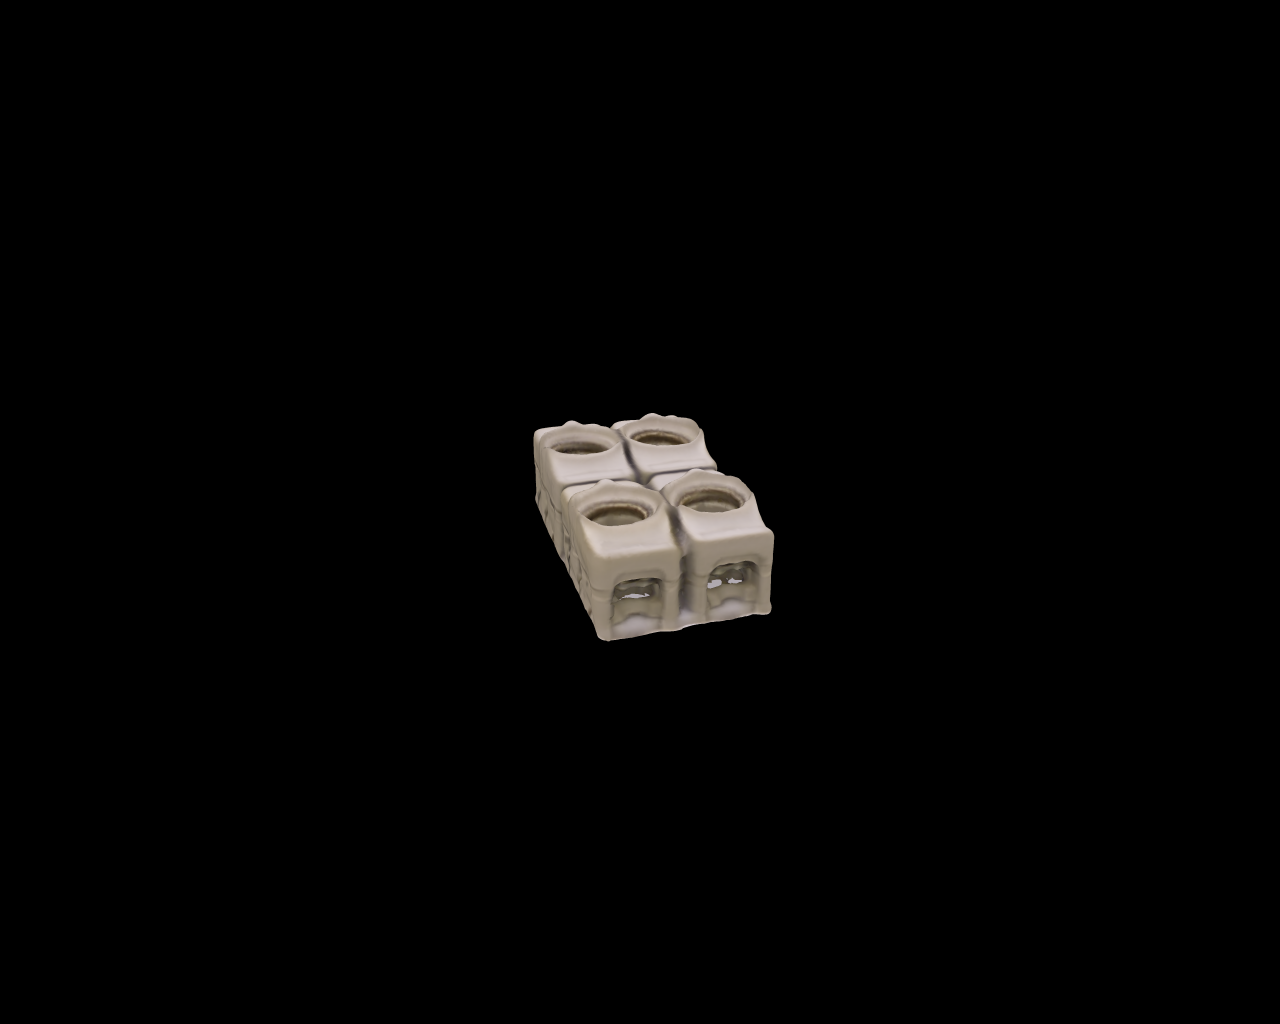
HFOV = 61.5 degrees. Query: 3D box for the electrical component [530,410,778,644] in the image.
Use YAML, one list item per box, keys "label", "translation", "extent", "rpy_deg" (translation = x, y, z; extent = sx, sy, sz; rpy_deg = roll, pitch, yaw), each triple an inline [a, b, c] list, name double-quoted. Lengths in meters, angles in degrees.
- label: "electrical component"
  translation: [0.001, -0.003, 0.650]
  extent: [0.105, 0.060, 0.186]
  rpy_deg: [-7, 27, -14]
